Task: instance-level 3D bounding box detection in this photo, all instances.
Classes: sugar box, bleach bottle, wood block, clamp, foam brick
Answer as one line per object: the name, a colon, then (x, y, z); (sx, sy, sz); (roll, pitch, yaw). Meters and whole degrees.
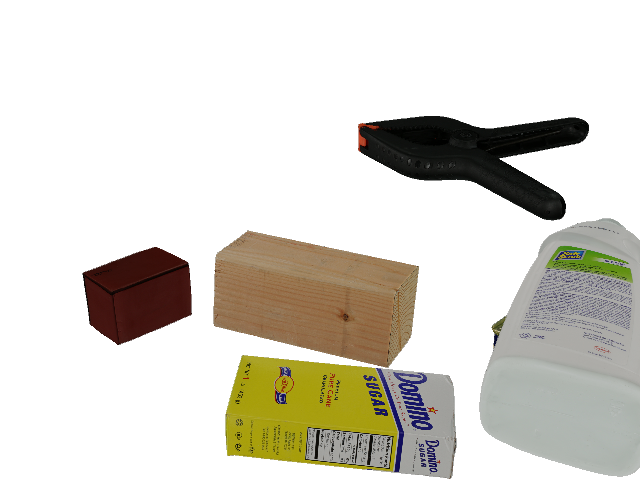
sugar box: (0.018, 0.137, 0.846); (0.176, 0.048, 0.093); (3, 25, 3)
bleach bottle: (0.180, 0.048, 0.702); (0.103, 0.068, 0.250); (14, 29, 17)
wood block: (-0.006, 0.062, 1.179); (0.206, 0.091, 0.090); (12, 23, 19)
clamp: (0.139, -0.084, 0.971); (0.210, 0.036, 0.164); (14, 35, 22)
foam brick: (-0.158, 0.046, 0.924); (0.078, 0.051, 0.053); (-22, 30, -34)

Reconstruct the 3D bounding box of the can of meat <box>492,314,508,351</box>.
can of meat: (0.228, 0.130, 1.189); (0.058, 0.084, 0.101); (10, 16, 28)
